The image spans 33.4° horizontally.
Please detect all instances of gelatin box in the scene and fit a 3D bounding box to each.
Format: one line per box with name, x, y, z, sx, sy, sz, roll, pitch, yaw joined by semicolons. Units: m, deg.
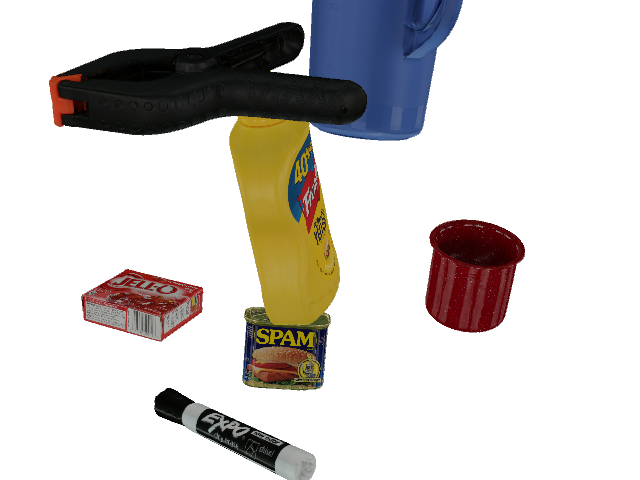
gelatin box;-0.166;0.058;0.998;0.089;0.030;0.073;13;23;23

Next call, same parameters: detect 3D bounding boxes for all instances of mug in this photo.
mug;0.144;0.031;1.063;0.093;0.081;0.117;-6;32;-20

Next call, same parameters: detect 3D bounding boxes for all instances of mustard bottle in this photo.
mustard bottle;-0.029;-0.038;0.795;0.058;0.191;0.096;-1;33;17

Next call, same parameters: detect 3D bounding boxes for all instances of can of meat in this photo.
can of meat;-0.042;0.129;1.264;0.102;0.084;0.057;4;13;-2

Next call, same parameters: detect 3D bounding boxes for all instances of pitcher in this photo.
pitcher;0.058;-0.214;0.946;0.145;0.243;0.149;8;15;7

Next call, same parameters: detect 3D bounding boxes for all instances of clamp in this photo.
clamp;-0.068;-0.095;0.617;0.171;0.039;0.120;-3;25;-11

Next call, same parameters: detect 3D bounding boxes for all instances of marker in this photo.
marker;-0.054;0.113;0.627;0.121;0.020;0.020;17;10;37
